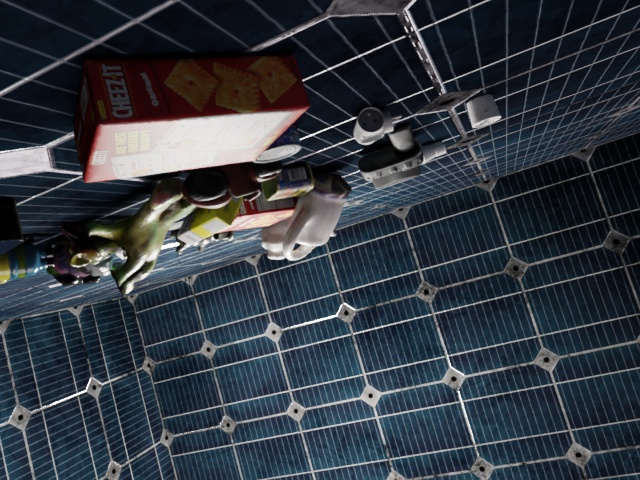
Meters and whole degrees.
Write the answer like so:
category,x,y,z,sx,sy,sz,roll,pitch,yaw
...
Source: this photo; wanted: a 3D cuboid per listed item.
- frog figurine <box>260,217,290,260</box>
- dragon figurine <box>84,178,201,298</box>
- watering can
category,x,y,z,sx,sy,sz,roll,pitch,yaw
frog figurine,-0.117,-0.025,1.538,0.137,0.160,0.123,-18,176,14
dragon figurine,-0.319,-0.011,1.022,0.245,0.123,0.404,-36,175,-21
watering can,0.004,-0.065,1.288,0.221,0.104,0.351,-66,166,19
